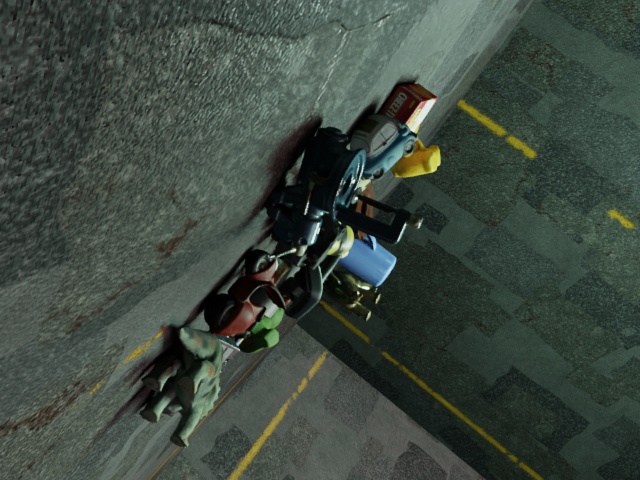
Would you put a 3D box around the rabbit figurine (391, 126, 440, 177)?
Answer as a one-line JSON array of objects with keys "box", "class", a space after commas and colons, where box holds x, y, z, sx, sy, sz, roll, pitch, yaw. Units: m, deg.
[{"box": [0.234, -0.260, 1.431, 0.163, 0.173, 0.122, -3, -157, 31], "class": "rabbit figurine"}]

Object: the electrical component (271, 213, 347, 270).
[{"box": [-0.028, -0.008, 1.077, 0.134, 0.115, 0.058, -48, 171, -40], "class": "electrical component"}]

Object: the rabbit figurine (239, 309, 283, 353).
[{"box": [-0.164, 0.246, 1.503, 0.159, 0.121, 0.170, -48, 174, 33], "class": "rabbit figurine"}]

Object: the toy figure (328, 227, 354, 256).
[{"box": [-0.005, -0.002, 1.186, 0.180, 0.089, 0.082, -12, -175, -43], "class": "toy figure"}]

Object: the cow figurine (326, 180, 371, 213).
[{"box": [0.053, -0.117, 1.181, 0.195, 0.085, 0.127, -42, 175, -44], "class": "cow figurine"}]

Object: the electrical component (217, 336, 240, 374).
[{"box": [-0.222, 0.237, 1.221, 0.119, 0.048, 0.074, -48, 130, -1], "class": "electrical component"}]

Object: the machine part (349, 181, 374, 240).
[{"box": [0.095, -0.087, 1.369, 0.179, 0.056, 0.179, 6, 90, -70], "class": "machine part"}]

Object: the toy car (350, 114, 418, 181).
[{"box": [0.113, -0.200, 1.092, 0.161, 0.109, 0.102, -43, 133, -15], "class": "toy car"}]

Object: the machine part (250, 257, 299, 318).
[{"box": [-0.105, 0.112, 1.376, 0.243, 0.079, 0.079, -51, 173, -5], "class": "machine part"}]

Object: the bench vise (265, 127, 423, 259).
[{"box": [0.039, -0.050, 0.849, 0.223, 0.241, 0.129, -69, 166, 10], "class": "bench vise"}]

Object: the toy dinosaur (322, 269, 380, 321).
[{"box": [0.068, 0.141, 1.620, 0.105, 0.198, 0.471, -59, -178, -4], "class": "toy dinosaur"}]

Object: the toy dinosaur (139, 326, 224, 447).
[{"box": [-0.245, 0.250, 1.034, 0.404, 0.131, 0.192, -62, -179, 37], "class": "toy dinosaur"}]

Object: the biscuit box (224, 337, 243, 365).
[{"box": [-0.224, 0.238, 1.299, 0.202, 0.063, 0.059, -54, 172, 20], "class": "biscuit box"}]

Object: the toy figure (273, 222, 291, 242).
[{"box": [-0.031, -0.059, 1.029, 0.154, 0.064, 0.057, -52, 138, -40], "class": "toy figure"}]

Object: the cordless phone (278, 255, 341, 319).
[{"box": [-0.020, 0.094, 1.311, 0.184, 0.089, 0.146, -47, 180, -43], "class": "cordless phone"}]

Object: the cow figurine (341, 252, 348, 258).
[{"box": [0.056, -0.037, 1.453, 0.098, 0.068, 0.167, 19, 75, -66], "class": "cow figurine"}]

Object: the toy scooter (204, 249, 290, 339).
[{"box": [-0.126, 0.119, 1.026, 0.075, 0.135, 0.184, 22, -109, 51], "class": "toy scooter"}]
